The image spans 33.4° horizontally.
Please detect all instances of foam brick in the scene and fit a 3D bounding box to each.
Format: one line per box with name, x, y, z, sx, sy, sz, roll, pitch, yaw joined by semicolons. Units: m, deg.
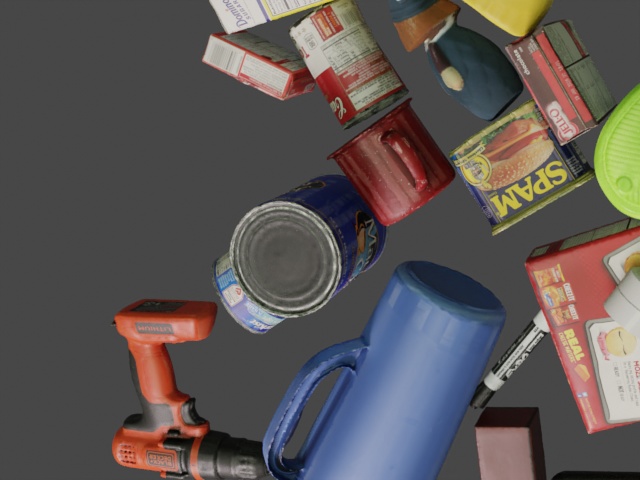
foam brick;0.178;0.199;0.990;0.051;0.053;0.078;-4;101;22

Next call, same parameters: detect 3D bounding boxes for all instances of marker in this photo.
marker;0.177;0.111;0.986;0.020;0.020;0.121;39;113;8

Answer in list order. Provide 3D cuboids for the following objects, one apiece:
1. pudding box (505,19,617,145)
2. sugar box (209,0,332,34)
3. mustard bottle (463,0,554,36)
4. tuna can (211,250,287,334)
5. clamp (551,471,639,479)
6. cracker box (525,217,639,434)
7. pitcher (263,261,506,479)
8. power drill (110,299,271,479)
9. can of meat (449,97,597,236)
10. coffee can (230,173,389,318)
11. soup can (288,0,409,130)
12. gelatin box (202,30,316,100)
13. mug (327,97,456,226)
pudding box;0.198;-0.131;0.866;0.039;0.113;0.090;-28;91;29
sugar box;-0.002;-0.239;0.925;0.176;0.093;0.048;-15;124;25
mustard bottle;0.186;-0.269;0.868;0.096;0.058;0.192;40;113;12
tuna can;-0.063;0.045;1.025;0.034;0.086;0.086;-34;90;22
clamp;0.319;0.222;0.935;0.210;0.036;0.164;-42;96;17
cracker box;0.303;0.055;0.896;0.214;0.072;0.164;-19;97;23
pitcher;0.064;0.143;0.974;0.145;0.149;0.243;31;109;23
power drill;-0.136;0.158;1.095;0.185;0.057;0.188;2;103;21
can of meat;0.173;-0.066;0.924;0.102;0.057;0.084;-32;88;24
coffee can;-0.006;0.001;0.962;0.103;0.140;0.103;5;105;20
soup can;0.025;-0.159;0.950;0.069;0.068;0.102;-30;91;24
gelatin box;-0.052;-0.161;0.976;0.089;0.073;0.030;27;112;12
mug;0.068;-0.067;0.935;0.093;0.117;0.081;-36;94;-9
